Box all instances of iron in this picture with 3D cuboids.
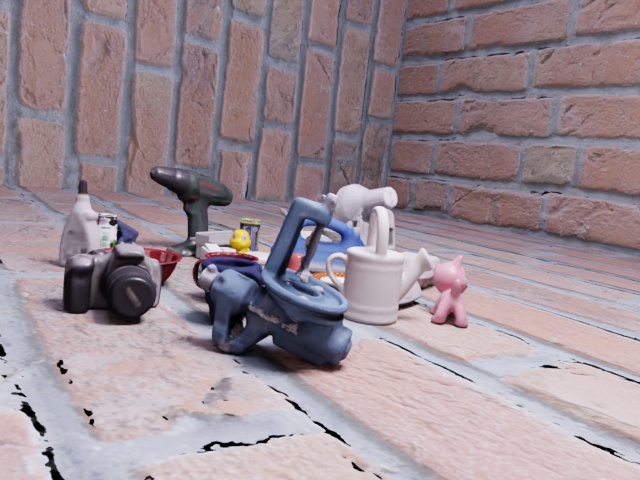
[{"bbox_3d":[0.013,0.005,1.369,0.258,0.141,0.118,5,8,-6],"label":"iron"}]

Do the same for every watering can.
[{"bbox_3d":[0.101,0.040,0.984,0.173,0.194,0.100,3,9,-26],"label":"watering can"}]

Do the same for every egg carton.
[{"bbox_3d":[0.214,0.070,1.321,0.107,0.069,0.151,10,9,28],"label":"egg carton"}]

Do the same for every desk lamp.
[{"bbox_3d":[0.134,-0.045,1.569,0.118,0.213,0.202,0,10,-41],"label":"desk lamp"}]

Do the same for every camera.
[{"bbox_3d":[-0.301,0.060,0.850,0.143,0.101,0.136,3,8,-25],"label":"camera"}]

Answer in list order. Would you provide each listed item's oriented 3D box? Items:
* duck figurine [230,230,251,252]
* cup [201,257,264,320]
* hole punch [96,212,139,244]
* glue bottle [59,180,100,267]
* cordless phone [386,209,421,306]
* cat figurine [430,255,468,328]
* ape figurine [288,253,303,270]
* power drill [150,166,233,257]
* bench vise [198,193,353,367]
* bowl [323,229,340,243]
[{"bbox_3d":[-0.183,0.018,1.316,0.077,0.086,0.104,7,8,5],"label":"duck figurine"},{"bbox_3d":[-0.127,0.081,0.860,0.117,0.095,0.092,13,10,40],"label":"cup"},{"bbox_3d":[-0.489,-0.021,1.336,0.108,0.091,0.101,10,8,23],"label":"hole punch"},{"bbox_3d":[-0.463,-0.030,1.113,0.078,0.173,0.037,8,8,14],"label":"glue bottle"},{"bbox_3d":[0.140,0.033,1.100,0.093,0.185,0.148,11,9,33],"label":"cordless phone"},{"bbox_3d":[0.239,0.086,1.042,0.067,0.118,0.128,7,8,5],"label":"cat figurine"},{"bbox_3d":[-0.041,0.069,1.032,0.077,0.092,0.076,7,8,3],"label":"ape figurine"},{"bbox_3d":[-0.315,-0.069,1.391,0.075,0.208,0.230,13,10,39],"label":"power drill"},{"bbox_3d":[-0.054,0.043,0.727,0.207,0.220,0.121,6,8,-5],"label":"bench vise"},{"bbox_3d":[0.074,0.002,1.692,0.167,0.075,0.167,6,8,-1],"label":"bowl"}]
